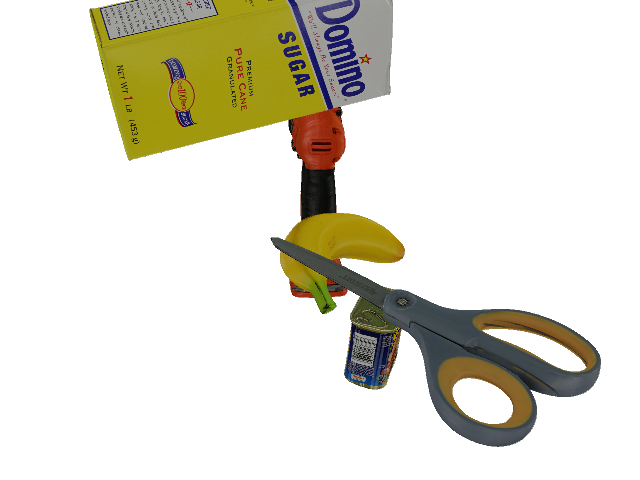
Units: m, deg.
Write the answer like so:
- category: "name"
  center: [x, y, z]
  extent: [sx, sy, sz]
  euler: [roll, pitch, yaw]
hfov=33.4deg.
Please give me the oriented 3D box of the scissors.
- category: "scissors"
  center: [0.042, 0.050, 0.559]
  extent: [0.202, 0.016, 0.096]
  euler: [15, 42, 22]

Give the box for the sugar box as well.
- category: "sugar box"
  center: [-0.044, -0.114, 0.654]
  extent: [0.176, 0.048, 0.093]
  euler: [-14, -39, -8]

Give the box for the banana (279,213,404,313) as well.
- category: "banana"
  center: [0.013, 0.009, 0.839]
  extent: [0.037, 0.069, 0.197]
  euler: [-35, -2, 25]

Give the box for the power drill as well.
- category: "power drill"
  center: [-0.006, -0.049, 1.061]
  extent: [0.057, 0.188, 0.184]
  euler: [-2, 18, -1]

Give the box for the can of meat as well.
- category: "can of meat"
  center: [0.065, 0.115, 1.260]
  extent: [0.057, 0.084, 0.102]
  euler: [13, 26, 11]
